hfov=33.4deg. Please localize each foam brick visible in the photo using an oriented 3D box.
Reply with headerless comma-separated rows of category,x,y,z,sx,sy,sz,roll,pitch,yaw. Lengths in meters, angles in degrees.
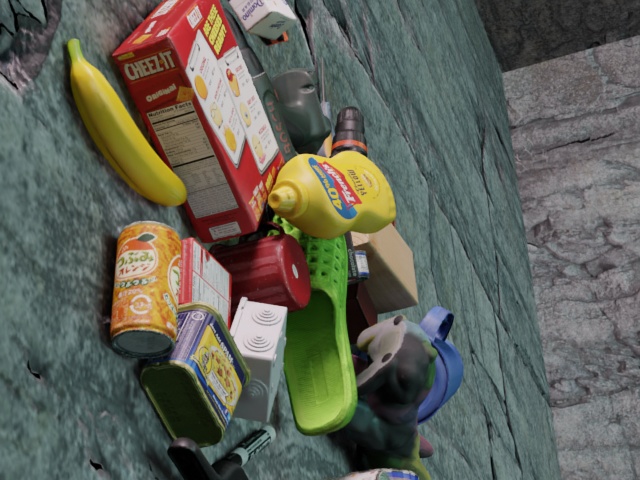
foam brick,0.040,0.094,1.420,0.053,0.051,0.078,-79,150,-53

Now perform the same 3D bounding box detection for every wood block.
wood block,0.058,0.020,1.465,0.206,0.090,0.091,48,33,-54

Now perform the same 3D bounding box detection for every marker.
marker,-0.072,0.208,1.052,0.121,0.020,0.020,-20,96,-72

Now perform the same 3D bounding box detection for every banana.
banana,-0.168,-0.087,0.949,0.069,0.037,0.197,-84,154,-45

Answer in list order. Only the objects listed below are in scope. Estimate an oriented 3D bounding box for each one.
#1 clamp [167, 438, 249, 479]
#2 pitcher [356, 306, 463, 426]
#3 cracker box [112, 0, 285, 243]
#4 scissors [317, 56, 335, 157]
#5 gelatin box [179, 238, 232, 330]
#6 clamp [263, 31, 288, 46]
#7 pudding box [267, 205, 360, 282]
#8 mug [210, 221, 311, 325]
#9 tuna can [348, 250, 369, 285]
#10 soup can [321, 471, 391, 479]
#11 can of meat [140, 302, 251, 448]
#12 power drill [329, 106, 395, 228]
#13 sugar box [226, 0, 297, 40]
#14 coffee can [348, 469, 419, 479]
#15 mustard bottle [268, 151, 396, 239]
clamp,-0.095,0.224,0.932,0.171,0.039,0.120,4,89,-77
pitcher,0.141,0.181,1.522,0.242,0.149,0.145,12,61,-74
cracker box,-0.116,-0.127,1.080,0.164,0.072,0.213,-73,144,-59
scissors,0.014,-0.177,1.596,0.096,0.016,0.201,61,24,-43
gelatin box,-0.116,0.050,1.018,0.089,0.030,0.073,50,33,-55
clamp,-0.087,-0.359,1.390,0.164,0.036,0.210,-78,152,-54
pudding box,-0.008,0.002,1.272,0.039,0.090,0.113,152,-73,-78
mug,-0.060,0.031,1.114,0.093,0.082,0.117,56,27,-47
tuna can,0.018,0.039,1.338,0.086,0.086,0.034,16,63,-69
soup can,0.026,0.289,1.151,0.068,0.102,0.068,-13,90,-72
can of meat,-0.110,0.121,0.942,0.084,0.057,0.102,-72,143,-55
power drill,0.060,-0.079,1.567,0.187,0.057,0.184,57,32,-53
sugar box,-0.099,-0.315,1.221,0.176,0.048,0.093,55,17,6
coffee can,0.072,0.350,1.247,0.102,0.103,0.140,47,34,-56
mustard bottle,0.005,-0.048,1.143,0.191,0.058,0.096,-9,68,-57
